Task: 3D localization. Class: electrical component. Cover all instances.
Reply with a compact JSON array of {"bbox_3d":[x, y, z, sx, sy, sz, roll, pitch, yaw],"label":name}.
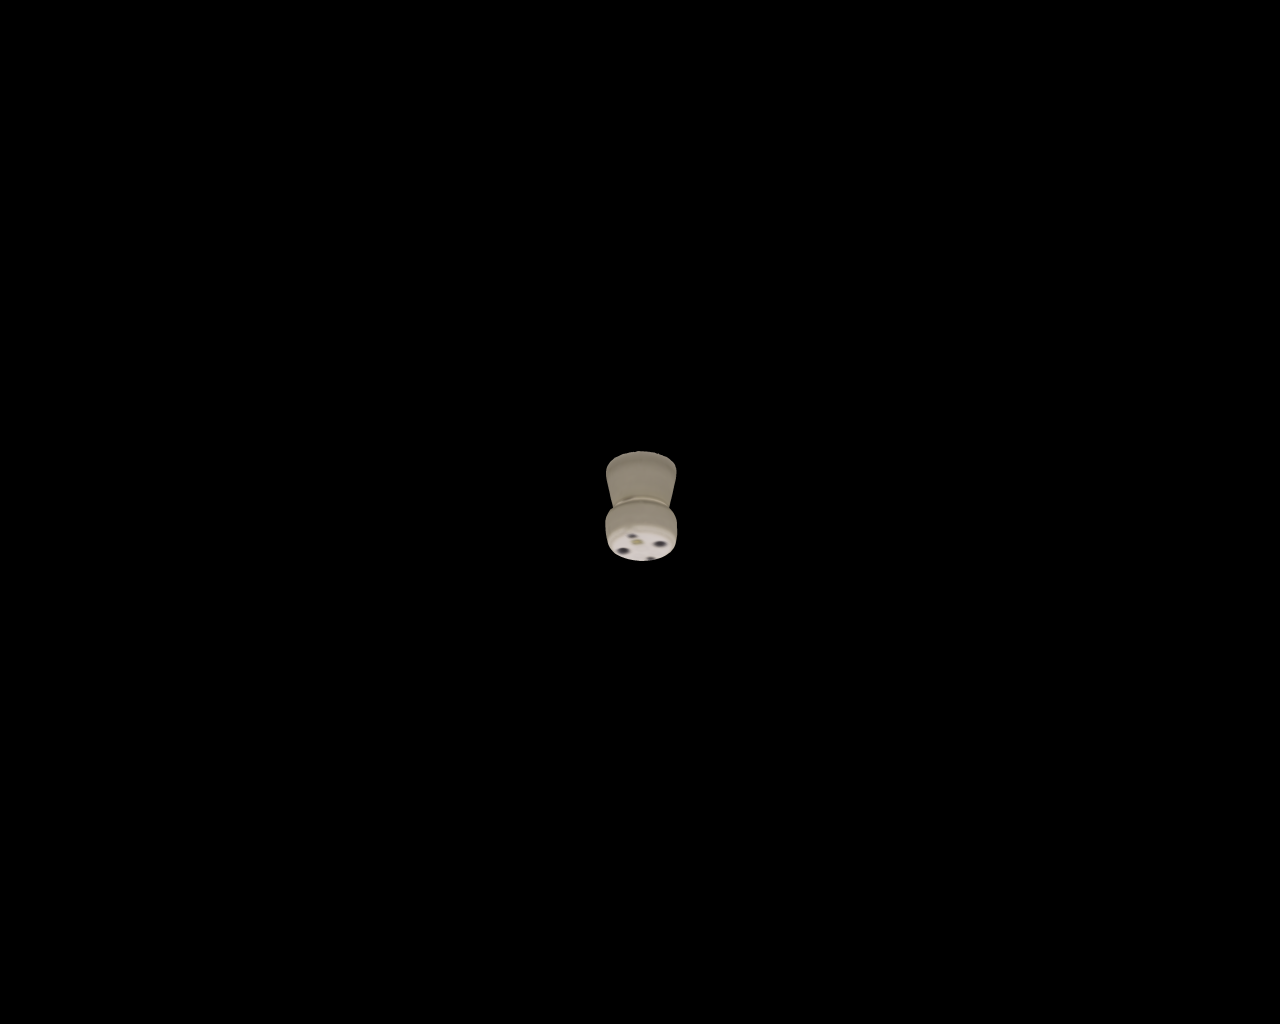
[{"bbox_3d":[0.001,-0.003,0.650,0.045,0.055,0.044,0,-30,0],"label":"electrical component"}]
